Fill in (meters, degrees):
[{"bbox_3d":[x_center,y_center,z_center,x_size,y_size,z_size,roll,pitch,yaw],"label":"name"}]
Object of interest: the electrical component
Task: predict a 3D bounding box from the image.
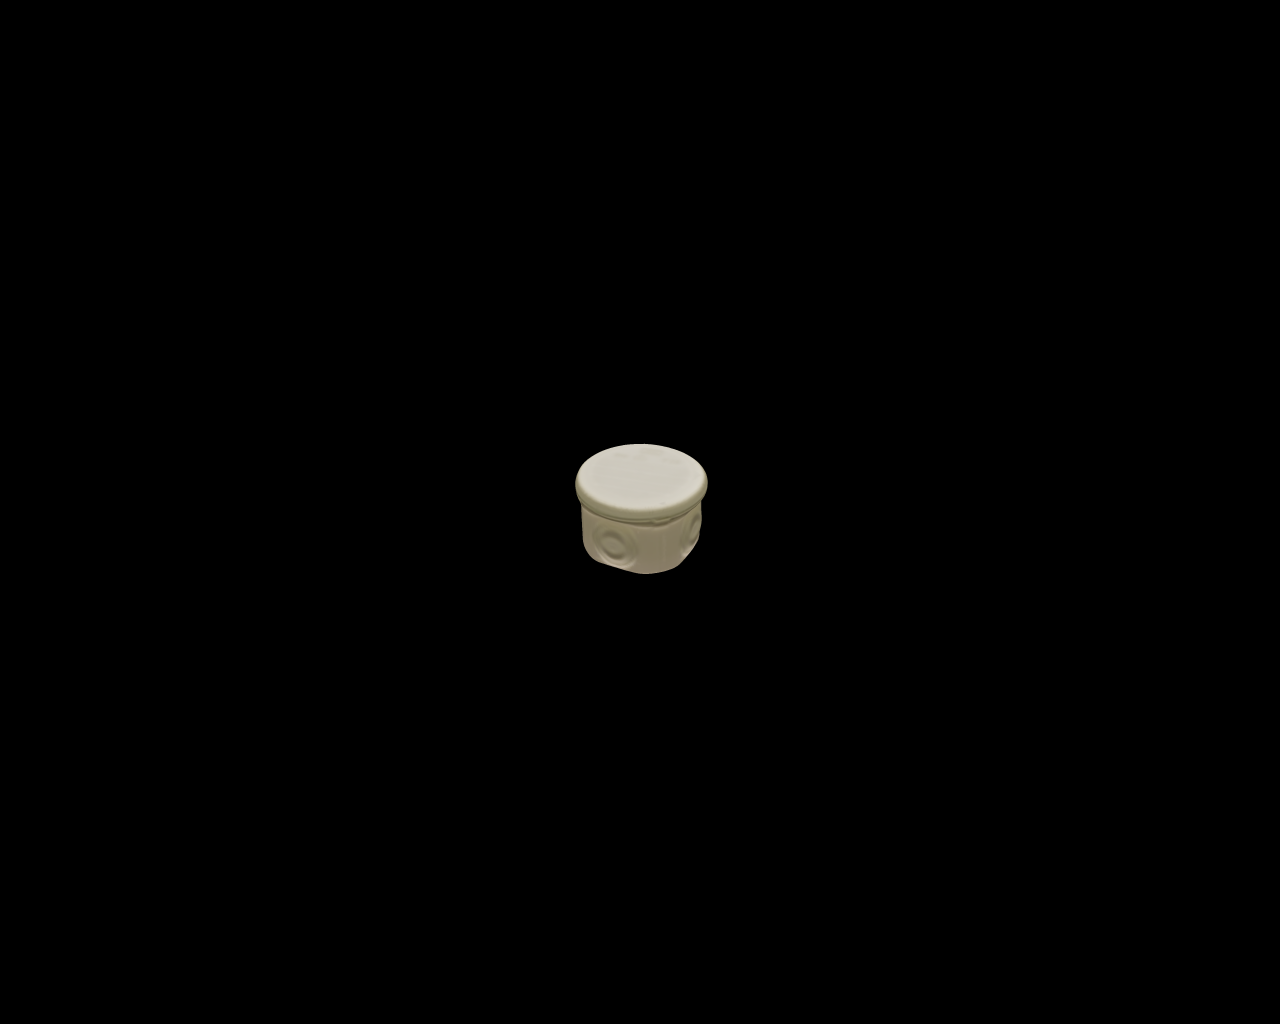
[{"bbox_3d":[0.001,-0.003,0.650,0.080,0.050,0.080,0,34,0],"label":"electrical component"}]
